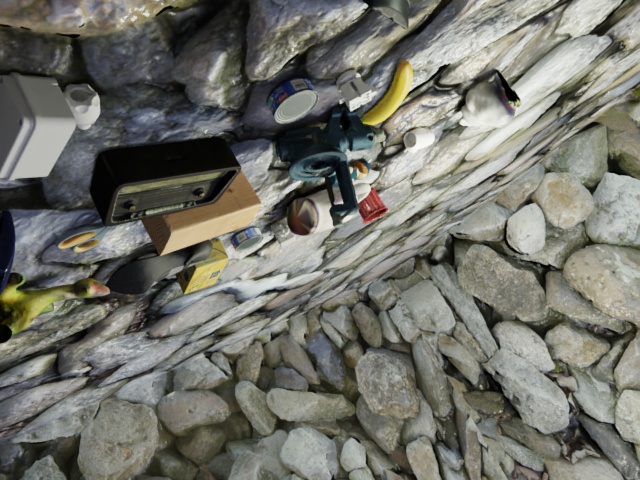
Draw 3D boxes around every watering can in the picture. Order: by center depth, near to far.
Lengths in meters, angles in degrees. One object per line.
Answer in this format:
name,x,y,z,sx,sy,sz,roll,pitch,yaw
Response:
watering can,0.004,-0.072,1.439,0.226,0.104,0.342,-20,172,-31

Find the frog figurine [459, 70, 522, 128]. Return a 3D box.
frog figurine,0.419,-0.335,1.322,0.136,0.125,0.157,26,141,-32

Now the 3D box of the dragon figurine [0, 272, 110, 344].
dragon figurine,-0.629,0.160,1.024,0.410,0.123,0.241,-20,173,-2
